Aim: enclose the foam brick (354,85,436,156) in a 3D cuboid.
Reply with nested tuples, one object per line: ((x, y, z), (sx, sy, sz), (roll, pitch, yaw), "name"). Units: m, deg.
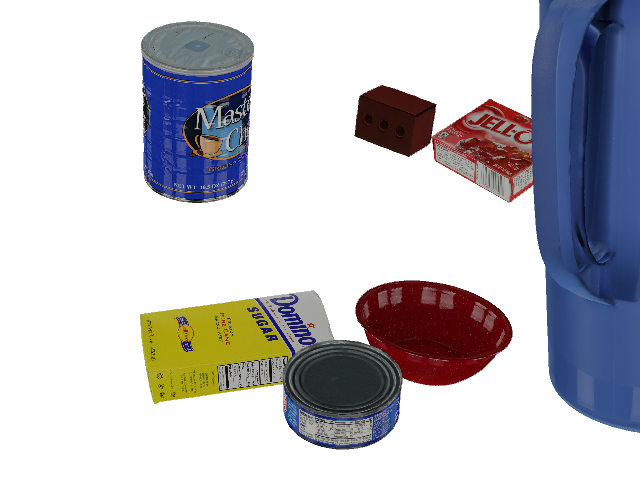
((0.086, -0.139, 1.231), (0.078, 0.053, 0.051), (23, 34, 28), "foam brick")

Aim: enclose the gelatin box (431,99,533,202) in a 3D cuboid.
((0.149, -0.078, 0.892), (0.073, 0.030, 0.089), (-33, 47, -26), "gelatin box")

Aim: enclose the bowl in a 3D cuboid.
((0.113, 0.102, 1.100), (0.162, 0.055, 0.162), (5, 26, -3), "bowl")

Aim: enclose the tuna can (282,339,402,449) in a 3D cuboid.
((0.015, 0.110, 0.766), (0.086, 0.034, 0.086), (0, 31, 0), "tuna can")

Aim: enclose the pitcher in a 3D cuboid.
((0.165, -0.027, 0.530), (0.149, 0.243, 0.145), (-3, 21, 0), "pitcher")

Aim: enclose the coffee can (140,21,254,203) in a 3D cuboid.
((-0.117, -0.122, 1.010), (0.103, 0.140, 0.103), (4, 35, -3), "coffee can")

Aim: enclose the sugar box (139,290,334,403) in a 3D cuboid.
((-0.078, 0.098, 1.011), (0.176, 0.048, 0.093), (-10, 35, -9), "sugar box")
